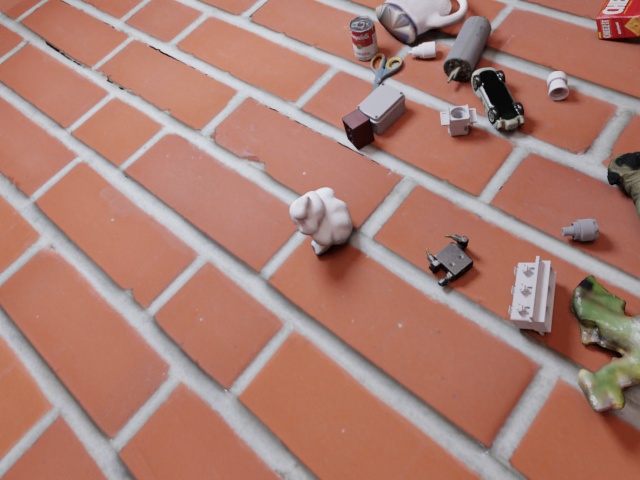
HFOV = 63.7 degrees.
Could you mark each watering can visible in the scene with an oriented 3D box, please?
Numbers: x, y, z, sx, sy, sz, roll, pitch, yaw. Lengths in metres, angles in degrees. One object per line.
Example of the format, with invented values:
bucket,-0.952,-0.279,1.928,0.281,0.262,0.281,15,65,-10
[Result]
watering can,0.250,-0.681,1.463,0.226,0.353,0.102,-38,-31,-11

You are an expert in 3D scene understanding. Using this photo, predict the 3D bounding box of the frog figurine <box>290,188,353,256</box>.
frog figurine,0.003,-0.055,1.090,0.122,0.140,0.156,2,-30,14

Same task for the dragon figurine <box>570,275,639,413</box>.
dragon figurine,0.562,0.123,0.880,0.244,0.417,0.119,19,-27,32
